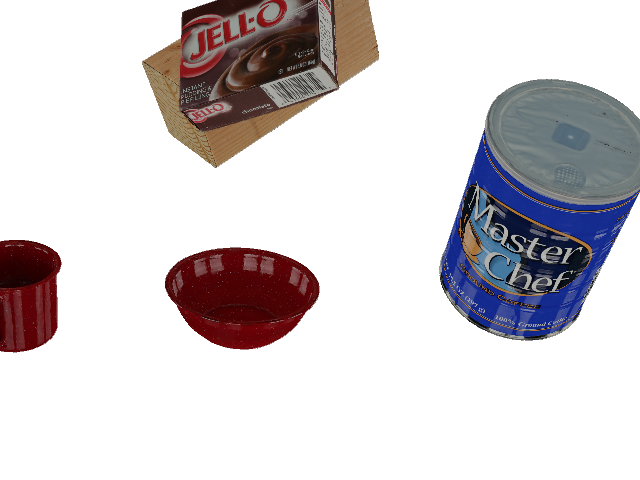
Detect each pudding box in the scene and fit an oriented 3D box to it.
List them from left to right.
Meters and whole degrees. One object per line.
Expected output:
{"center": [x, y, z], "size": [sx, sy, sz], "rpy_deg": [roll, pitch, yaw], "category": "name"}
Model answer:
{"center": [-0.045, -0.135, 0.757], "size": [0.114, 0.090, 0.039], "rpy_deg": [-13, -29, 19], "category": "pudding box"}

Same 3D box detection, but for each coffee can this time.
{"center": [0.141, -0.017, 0.687], "size": [0.102, 0.103, 0.140], "rpy_deg": [0, -41, -9], "category": "coffee can"}

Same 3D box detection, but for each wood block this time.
{"center": [-0.053, -0.174, 1.031], "size": [0.205, 0.091, 0.090], "rpy_deg": [-36, 47, -19], "category": "wood block"}

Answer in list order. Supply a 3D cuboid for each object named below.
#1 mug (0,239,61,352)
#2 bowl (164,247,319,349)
{"center": [-0.307, 0.063, 1.055], "size": [0.093, 0.081, 0.117], "rpy_deg": [9, 31, 4], "category": "mug"}
{"center": [-0.083, 0.067, 1.125], "size": [0.162, 0.055, 0.162], "rpy_deg": [4, 27, -2], "category": "bowl"}
